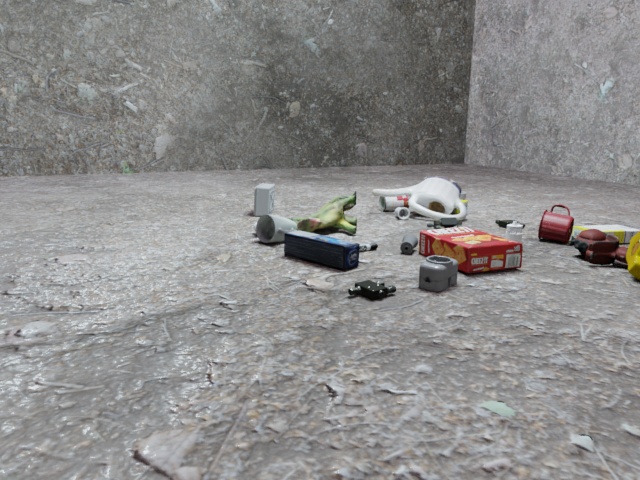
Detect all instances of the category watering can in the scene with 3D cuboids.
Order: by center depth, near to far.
[{"bbox_3d":[0.387,-0.168,1.923,0.349,0.101,0.229,22,40,18],"label":"watering can"}]

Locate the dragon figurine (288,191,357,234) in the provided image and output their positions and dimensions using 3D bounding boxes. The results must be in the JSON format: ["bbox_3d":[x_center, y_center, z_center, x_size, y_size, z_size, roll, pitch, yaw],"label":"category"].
[{"bbox_3d":[0.005,-0.084,1.676,0.243,0.121,0.413,-6,9,4],"label":"dragon figurine"}]
